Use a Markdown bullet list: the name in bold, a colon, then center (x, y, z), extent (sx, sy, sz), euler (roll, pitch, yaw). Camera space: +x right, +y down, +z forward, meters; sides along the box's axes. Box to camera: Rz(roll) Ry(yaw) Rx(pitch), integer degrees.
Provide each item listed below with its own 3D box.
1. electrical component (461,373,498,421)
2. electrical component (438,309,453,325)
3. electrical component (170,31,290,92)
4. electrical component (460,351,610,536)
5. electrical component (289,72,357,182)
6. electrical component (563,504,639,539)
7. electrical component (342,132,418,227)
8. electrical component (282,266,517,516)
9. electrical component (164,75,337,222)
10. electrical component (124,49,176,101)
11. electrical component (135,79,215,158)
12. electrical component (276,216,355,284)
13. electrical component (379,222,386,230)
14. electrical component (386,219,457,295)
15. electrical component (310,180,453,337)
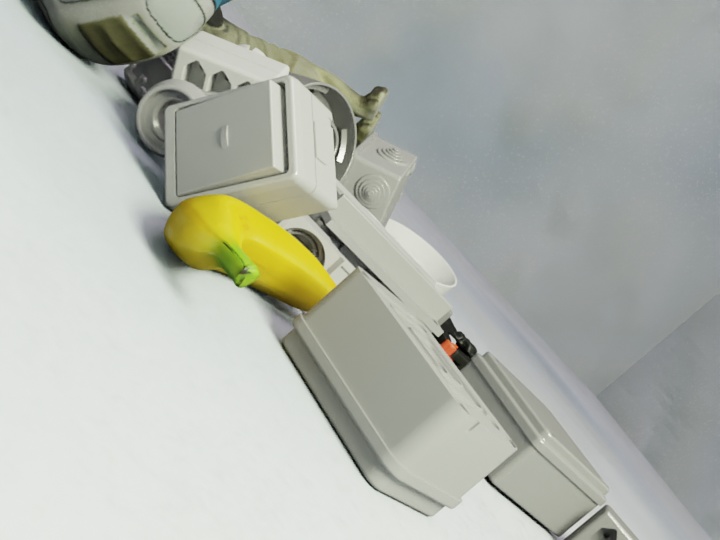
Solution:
- **electrical component**: center (0.045, 0.084, 0.662), extent (0.077, 0.044, 0.079), euler (48, 7, -4)
- **electrical component**: center (0.031, 0.017, 0.926), extent (0.077, 0.047, 0.065), euler (41, 10, -48)
- **electrical component**: center (-0.082, -0.127, 0.716), extent (0.066, 0.047, 0.076), euler (23, 31, 3)
- **electrical component**: center (0.124, 0.133, 0.825), extent (0.109, 0.056, 0.108), euler (43, 9, -38)
- **electrical component**: center (-0.051, -0.102, 0.823), extent (0.064, 0.099, 0.099), euler (17, -17, 42)
- **electrical component**: center (0.193, 0.218, 0.819), extent (0.065, 0.047, 0.077), euler (50, 7, 12)
- **electrical component**: center (0.007, -0.065, 0.944), extent (0.048, 0.099, 0.099), euler (27, 23, 4)
- **electrical component**: center (0.019, 0.063, 0.557), extent (0.078, 0.057, 0.113), euler (40, 11, -51)
- **electrical component**: center (-0.068, -0.062, 0.591), extent (0.061, 0.096, 0.061), euler (35, 48, -63)
- **electrical component**: center (-0.128, -0.138, 0.742), extent (0.048, 0.062, 0.048), euler (47, 7, -7)
- **electrical component**: center (-0.107, -0.092, 0.657), extent (0.066, 0.048, 0.055), euler (14, 11, 10)
- **electrical component**: center (-0.042, -0.013, 0.674), extent (0.081, 0.042, 0.064), euler (47, 3, -14)
- **electrical component**: center (-0.014, -0.014, 0.857), extent (0.099, 0.064, 0.099), euler (40, 22, -20)
- **electrical component**: center (0.039, -0.005, 1.030), extent (0.099, 0.064, 0.099), euler (47, 7, -8)
- **electrical component**: center (0.000, 0.000, 0.765), extent (0.121, 0.063, 0.078), euler (45, 8, -26)
